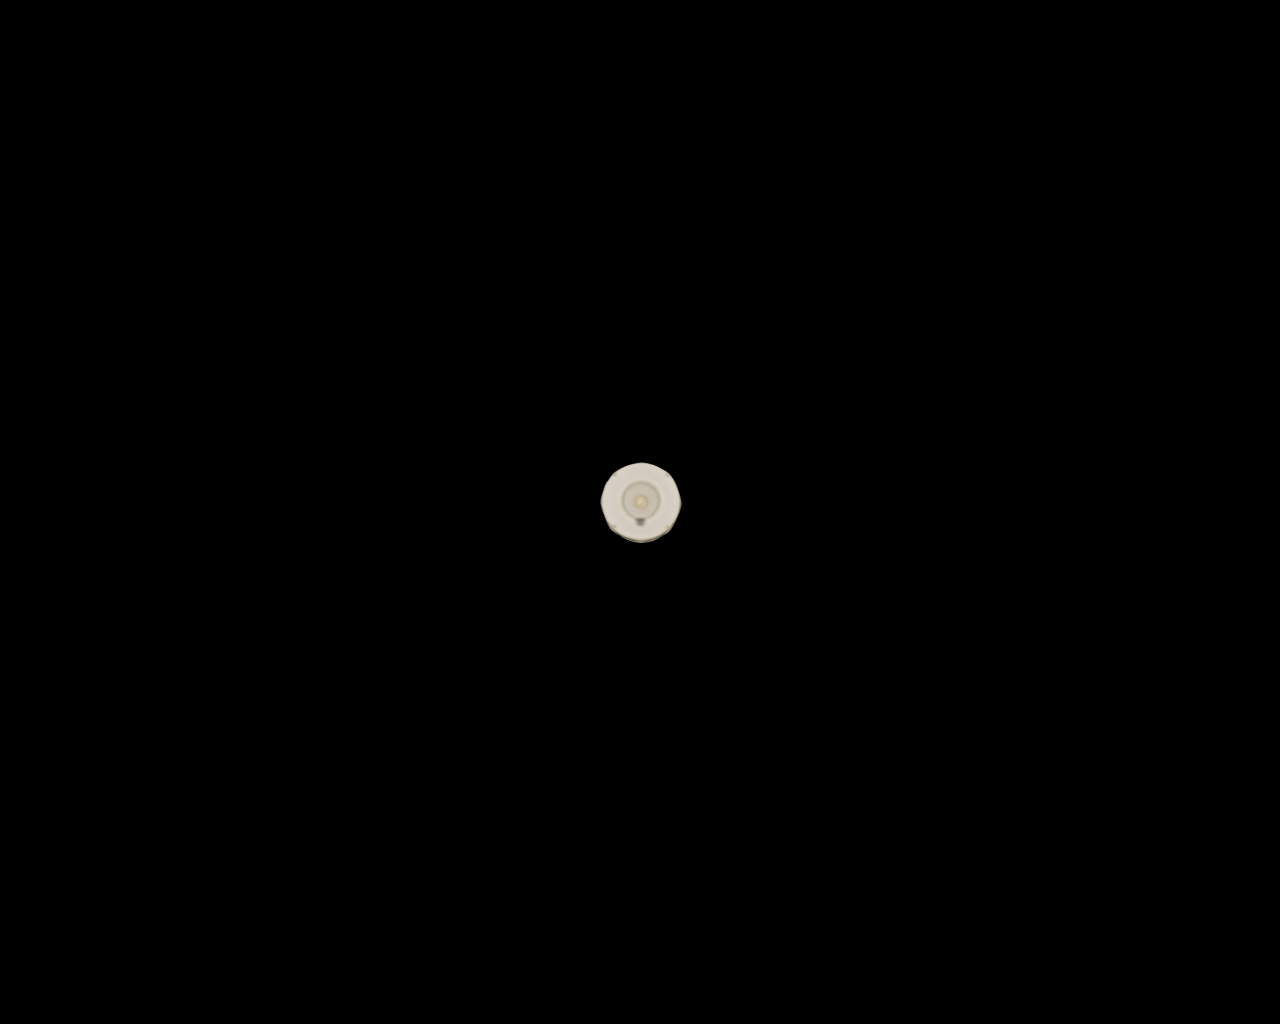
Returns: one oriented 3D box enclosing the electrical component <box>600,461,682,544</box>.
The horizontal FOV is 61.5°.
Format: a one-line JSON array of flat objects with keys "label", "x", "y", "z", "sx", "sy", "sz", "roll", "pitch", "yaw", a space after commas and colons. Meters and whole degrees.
[{"label": "electrical component", "x": 0.001, "y": -0.003, "z": 0.650, "sx": 0.048, "sy": 0.048, "sz": 0.062, "roll": 0, "pitch": -9, "yaw": 0}]
